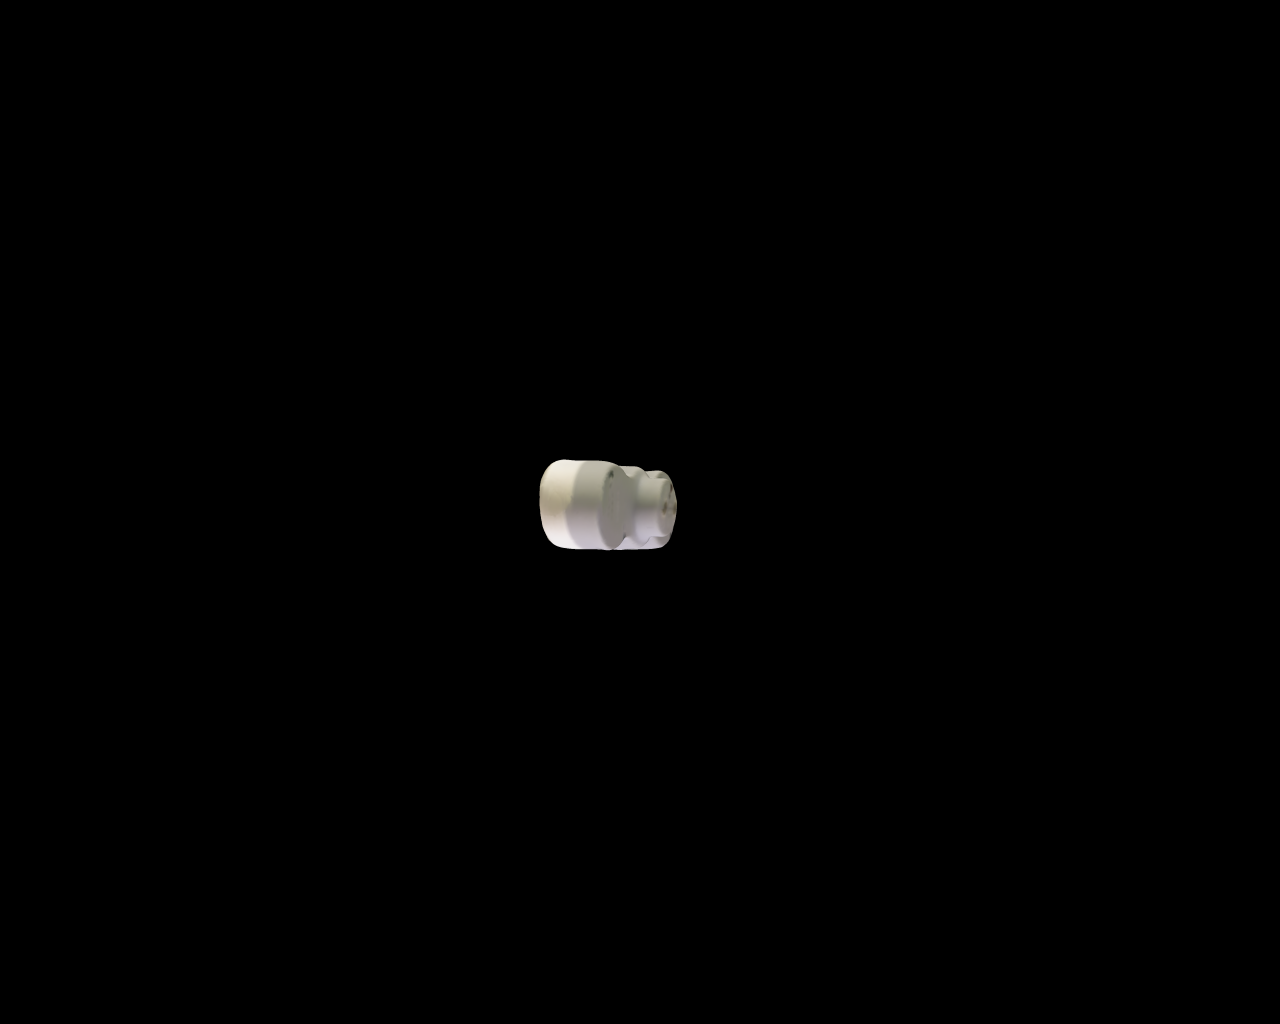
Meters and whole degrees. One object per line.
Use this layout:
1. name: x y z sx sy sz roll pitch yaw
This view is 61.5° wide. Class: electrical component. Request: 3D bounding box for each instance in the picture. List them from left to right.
1. electrical component: 0.001 -0.003 0.650 0.074 0.052 0.138 -1 -2 20
